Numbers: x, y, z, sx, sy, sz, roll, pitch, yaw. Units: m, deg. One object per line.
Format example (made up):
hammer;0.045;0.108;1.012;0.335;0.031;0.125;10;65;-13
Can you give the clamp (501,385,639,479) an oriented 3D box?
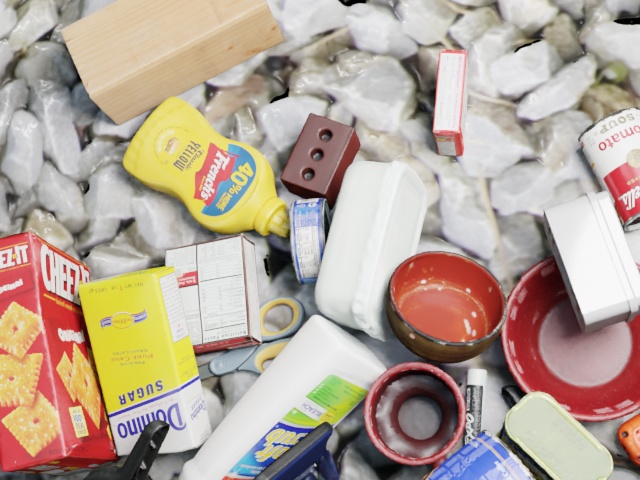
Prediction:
clamp;0.237;0.231;0.981;0.210;0.036;0.164;14;71;7

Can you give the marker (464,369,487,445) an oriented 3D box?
marker;0.147;0.185;1.020;0.020;0.020;0.121;3;77;11

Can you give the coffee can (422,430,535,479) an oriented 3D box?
coffee can;0.117;0.245;0.911;0.140;0.103;0.103;-36;73;-9

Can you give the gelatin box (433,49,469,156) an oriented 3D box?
gelatin box;0.131;-0.137;1.072;0.030;0.073;0.089;3;77;10

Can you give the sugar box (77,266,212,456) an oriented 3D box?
sugar box;-0.170;0.119;1.038;0.093;0.048;0.176;-10;95;25

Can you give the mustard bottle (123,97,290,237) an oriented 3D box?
mustard bottle;-0.105;-0.062;1.104;0.192;0.058;0.096;35;83;15

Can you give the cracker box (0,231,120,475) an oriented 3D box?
cracker box;-0.261;0.115;1.034;0.072;0.164;0.214;-13;75;4

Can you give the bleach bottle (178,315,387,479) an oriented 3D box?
bleach bottle;-0.051;0.191;1.023;0.251;0.102;0.068;-48;47;6

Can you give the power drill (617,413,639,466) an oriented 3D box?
power drill;0.391;0.200;0.955;0.184;0.057;0.188;-32;71;5

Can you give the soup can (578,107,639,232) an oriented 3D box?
soup can;0.301;-0.068;1.029;0.068;0.068;0.102;-24;73;3

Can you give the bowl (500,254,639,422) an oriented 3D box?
bowl;0.251;0.092;1.005;0.162;0.055;0.162;-2;76;9

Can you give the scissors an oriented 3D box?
scissors;-0.094;0.108;1.084;0.202;0.016;0.096;-4;74;9

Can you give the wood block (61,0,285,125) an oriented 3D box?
wood block;-0.155;-0.218;1.135;0.206;0.090;0.091;-27;73;3

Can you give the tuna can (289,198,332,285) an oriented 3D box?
tuna can;-0.007;0.001;1.057;0.034;0.086;0.086;-5;76;7

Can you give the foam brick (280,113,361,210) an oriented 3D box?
foam brick;0.001;-0.081;1.093;0.053;0.051;0.078;21;81;14

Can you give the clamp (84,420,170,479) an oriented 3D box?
clamp;-0.182;0.237;1.015;0.172;0.039;0.120;-16;81;35

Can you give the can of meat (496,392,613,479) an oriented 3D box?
can of meat;0.204;0.187;0.936;0.057;0.084;0.102;-42;69;-12

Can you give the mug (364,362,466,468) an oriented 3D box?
mug;0.097;0.176;0.998;0.093;0.081;0.117;-30;73;2

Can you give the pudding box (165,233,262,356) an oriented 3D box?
pudding box;-0.109;0.057;1.077;0.090;0.039;0.113;-11;70;13
